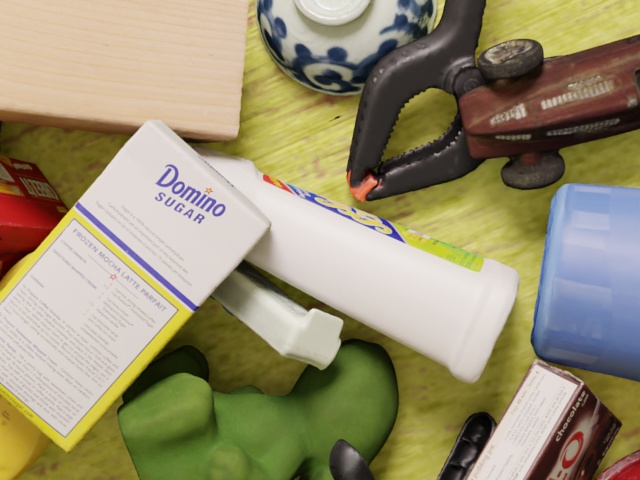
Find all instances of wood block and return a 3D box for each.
[{"bbox_3d":[-0.156,-0.114,0.642,0.205,0.090,0.091,4,91,-25],"label":"wood block"}]

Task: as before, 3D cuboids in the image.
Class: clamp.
[{"bbox_3d":[0.088,-0.110,0.661,0.210,0.036,0.164,-38,110,11],"label":"clamp"},{"bbox_3d":[0.064,0.186,0.650,0.120,0.039,0.171,-12,108,-25],"label":"clamp"}]

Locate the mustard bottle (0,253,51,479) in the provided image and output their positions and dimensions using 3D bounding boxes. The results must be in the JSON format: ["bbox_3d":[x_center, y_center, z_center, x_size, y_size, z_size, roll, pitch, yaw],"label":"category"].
[{"bbox_3d":[-0.168,0.061,0.674,0.192,0.058,0.096,-44,85,6],"label":"mustard bottle"}]

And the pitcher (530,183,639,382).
[{"bbox_3d":[0.250,0.025,0.607,0.243,0.145,0.149,9,77,12],"label":"pitcher"}]

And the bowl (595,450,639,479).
[{"bbox_3d":[0.228,0.196,0.626,0.162,0.055,0.162,-1,73,4],"label":"bowl"}]

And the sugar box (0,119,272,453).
[{"bbox_3d":[-0.118,0.026,0.616,0.093,0.048,0.176,42,93,-3],"label":"sugar box"}]

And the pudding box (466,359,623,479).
[{"bbox_3d":[0.129,0.138,0.637,0.039,0.090,0.113,24,80,36],"label":"pudding box"}]

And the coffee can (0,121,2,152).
[{"bbox_3d":[-0.256,-0.132,0.702,0.103,0.102,0.140,6,91,9],"label":"coffee can"}]

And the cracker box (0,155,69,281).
[{"bbox_3d":[-0.276,0.032,0.674,0.214,0.164,0.072,-39,82,7],"label":"cracker box"}]

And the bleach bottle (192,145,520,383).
[{"bbox_3d":[-0.004,0.001,0.661,0.251,0.102,0.068,24,101,8],"label":"bleach bottle"}]
